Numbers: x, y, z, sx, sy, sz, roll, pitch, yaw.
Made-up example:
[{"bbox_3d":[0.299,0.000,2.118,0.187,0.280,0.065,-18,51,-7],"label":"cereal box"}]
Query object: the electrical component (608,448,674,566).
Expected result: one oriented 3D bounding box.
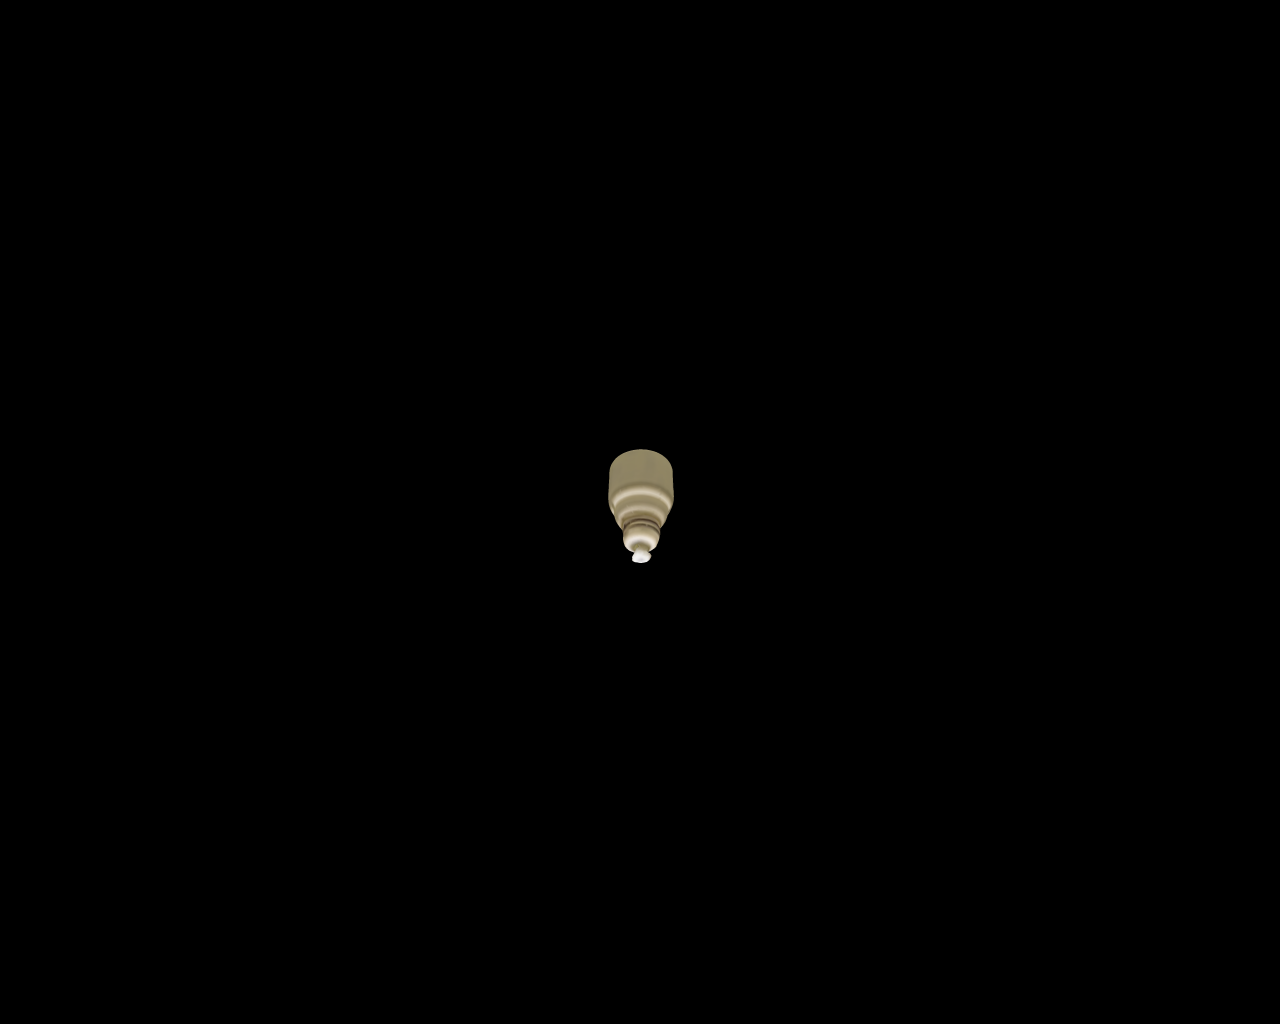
[{"bbox_3d":[0.001,-0.003,0.650,0.040,0.078,0.040,0,-39,0],"label":"electrical component"}]
